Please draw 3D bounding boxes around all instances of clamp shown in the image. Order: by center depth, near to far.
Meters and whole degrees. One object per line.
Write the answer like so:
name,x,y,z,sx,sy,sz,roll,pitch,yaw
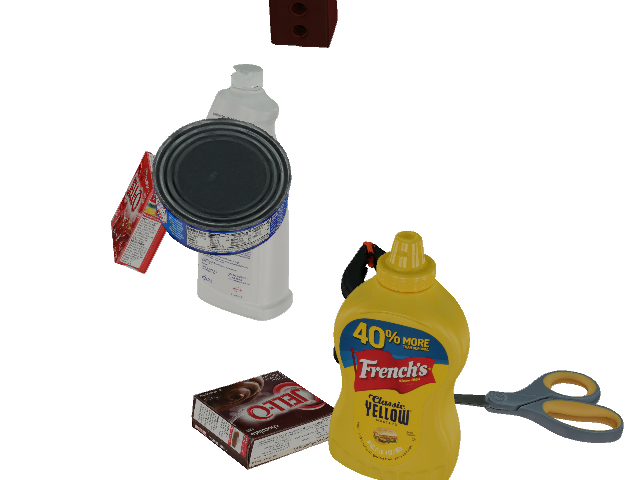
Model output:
clamp,0.076,0.070,1.192,0.120,0.171,0.039,5,-43,-2

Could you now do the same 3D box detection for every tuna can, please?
tuna can,-0.062,-0.033,0.669,0.086,0.086,0.034,0,-33,-6

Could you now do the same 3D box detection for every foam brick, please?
foam brick,-0.015,-0.211,0.912,0.053,0.078,0.051,5,45,8

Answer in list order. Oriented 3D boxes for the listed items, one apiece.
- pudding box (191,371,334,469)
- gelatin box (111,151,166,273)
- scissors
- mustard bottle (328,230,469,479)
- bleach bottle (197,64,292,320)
pudding box,-0.054,0.170,1.027,0.113,0.039,0.090,-13,29,-42
gelatin box,-0.147,-0.025,0.889,0.030,0.073,0.089,23,18,-22
scissors,0.163,0.132,0.934,0.202,0.016,0.096,13,29,9
mustard bottle,0.057,0.082,0.764,0.096,0.192,0.058,12,28,19
bleach bottle,-0.073,-0.051,1.081,0.103,0.251,0.068,17,25,26
